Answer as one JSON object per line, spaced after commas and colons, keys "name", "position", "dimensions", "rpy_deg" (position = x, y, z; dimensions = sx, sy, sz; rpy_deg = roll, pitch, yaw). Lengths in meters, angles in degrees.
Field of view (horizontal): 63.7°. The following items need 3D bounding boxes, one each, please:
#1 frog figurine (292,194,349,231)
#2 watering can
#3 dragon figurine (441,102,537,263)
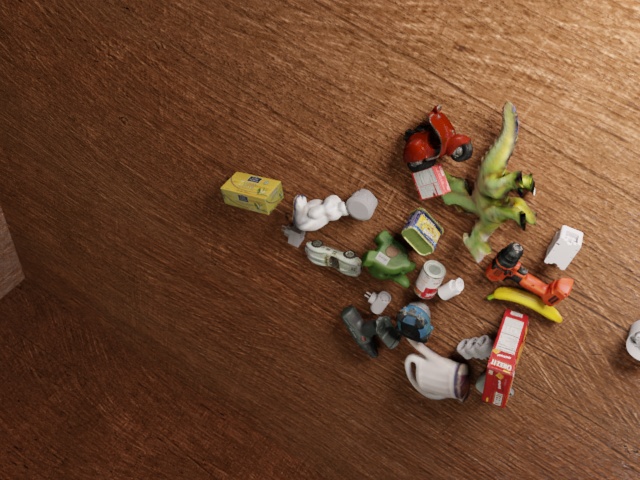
{"name": "frog figurine", "position": [0.005, -0.075, 1.500], "dimensions": [0.160, 0.124, 0.136], "rpy_deg": [14, 169, 12]}
{"name": "watering can", "position": [0.382, 0.423, 1.709], "dimensions": [0.224, 0.106, 0.340], "rpy_deg": [6, 129, 31]}
{"name": "dragon figurine", "position": [0.370, -0.124, 1.205], "dimensions": [0.243, 0.124, 0.403], "rpy_deg": [7, 123, 42]}
